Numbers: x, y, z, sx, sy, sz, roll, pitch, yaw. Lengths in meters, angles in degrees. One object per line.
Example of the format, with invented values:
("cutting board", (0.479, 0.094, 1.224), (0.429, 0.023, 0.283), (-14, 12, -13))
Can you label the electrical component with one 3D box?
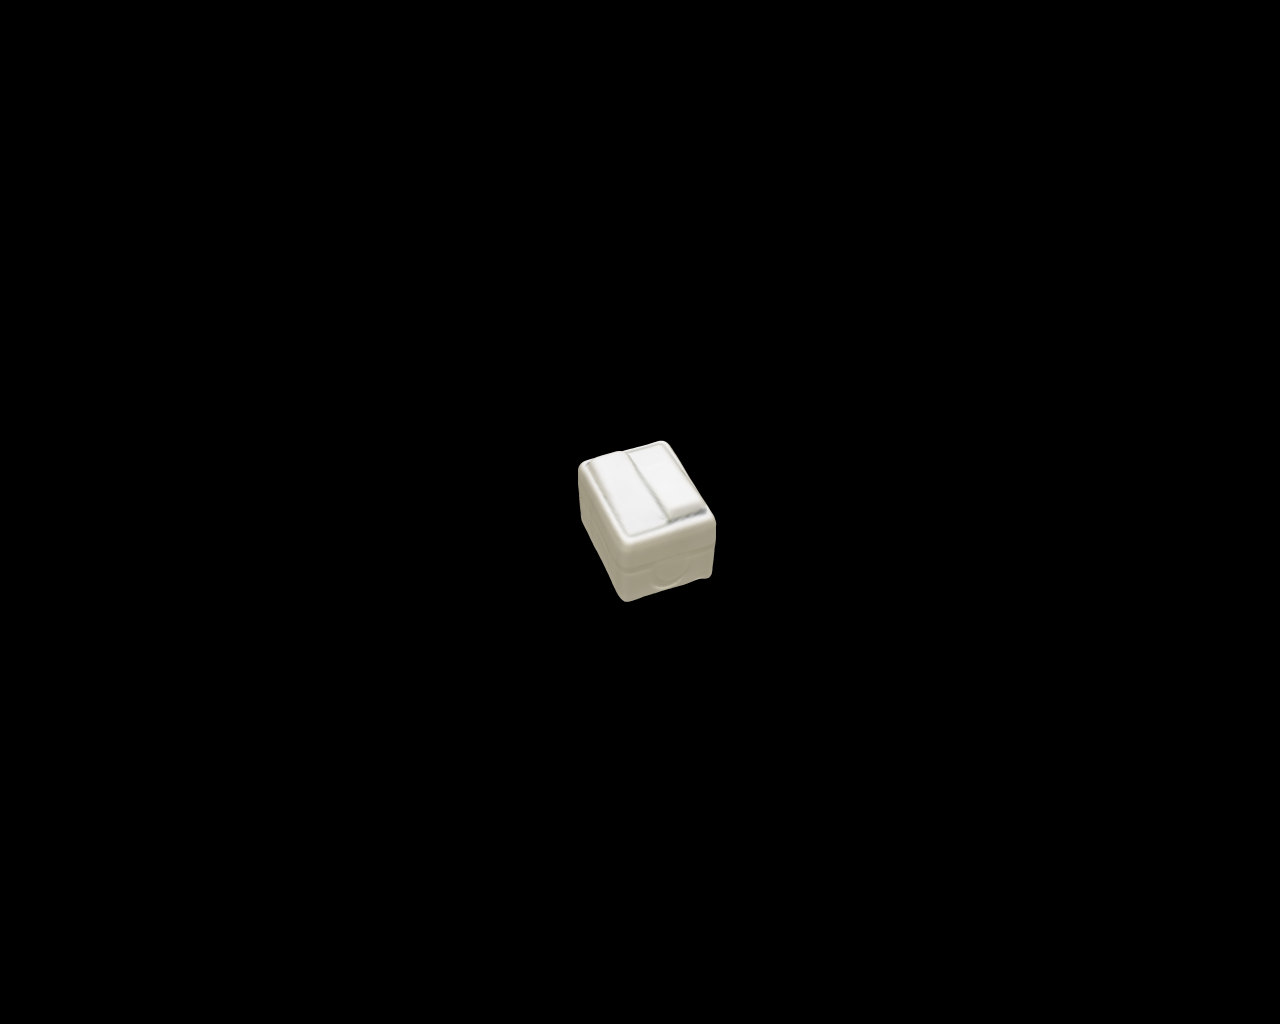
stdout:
("electrical component", (0.001, -0.003, 0.650), (0.062, 0.061, 0.096), (-15, 47, -15))
